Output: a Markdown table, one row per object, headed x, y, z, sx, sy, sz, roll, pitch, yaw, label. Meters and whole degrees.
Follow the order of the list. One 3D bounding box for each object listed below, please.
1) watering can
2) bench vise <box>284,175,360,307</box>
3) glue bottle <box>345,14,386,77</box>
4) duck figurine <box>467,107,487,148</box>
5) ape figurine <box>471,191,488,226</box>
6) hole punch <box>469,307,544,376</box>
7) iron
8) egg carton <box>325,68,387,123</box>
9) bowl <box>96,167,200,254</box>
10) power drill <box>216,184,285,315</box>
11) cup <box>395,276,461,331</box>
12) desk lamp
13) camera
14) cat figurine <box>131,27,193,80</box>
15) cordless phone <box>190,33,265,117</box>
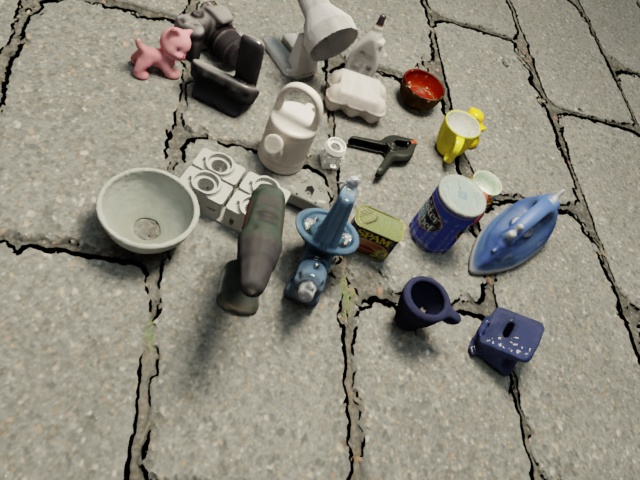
| x | y | z | sx | sy | sz | roll | pitch | yaw | label |
| --- | --- | --- | --- | --- | --- | --- | --- | --- | --- |
| -0.054 | -0.220 | 1.122 | 0.101 | 0.194 | 0.173 | 15 | 53 | -11 | watering can |
| 0.020 | 0.005 | 0.980 | 0.122 | 0.219 | 0.207 | 8 | 55 | -16 | bench vise |
| 0.122 | -0.468 | 1.376 | 0.078 | 0.173 | 0.037 | 26 | 52 | -3 | glue bottle |
| 0.363 | -0.289 | 1.405 | 0.078 | 0.086 | 0.104 | -28 | 71 | -34 | duck figurine |
| 0.330 | -0.075 | 1.240 | 0.076 | 0.092 | 0.078 | 13 | 53 | -13 | ape figurine |
| 0.348 | 0.183 | 1.071 | 0.101 | 0.091 | 0.109 | 38 | 52 | 6 | hole punch |
| 0.421 | -0.022 | 1.209 | 0.259 | 0.141 | 0.118 | -33 | 73 | -35 | iron |
| 0.084 | -0.336 | 1.337 | 0.150 | 0.069 | 0.107 | 14 | 53 | -12 | egg carton |
| -0.293 | -0.037 | 0.977 | 0.168 | 0.074 | 0.167 | 11 | 54 | -15 | bowl |
| -0.107 | 0.032 | 0.918 | 0.076 | 0.208 | 0.229 | 15 | 53 | -11 | power drill |
| 0.188 | 0.131 | 1.040 | 0.118 | 0.095 | 0.092 | 30 | 51 | 0 | cup |
| -0.025 | -0.467 | 1.291 | 0.118 | 0.213 | 0.203 | -22 | 67 | -32 | desk lamp |
| -0.230 | -0.453 | 1.272 | 0.143 | 0.100 | 0.136 | -33 | 73 | -35 | camera |
| -0.323 | -0.398 | 1.186 | 0.128 | 0.117 | 0.067 | -11 | 62 | -27 | cat figurine |
| -0.185 | -0.361 | 1.172 | 0.147 | 0.185 | 0.094 | 22 | 52 | -6 | cordless phone |
